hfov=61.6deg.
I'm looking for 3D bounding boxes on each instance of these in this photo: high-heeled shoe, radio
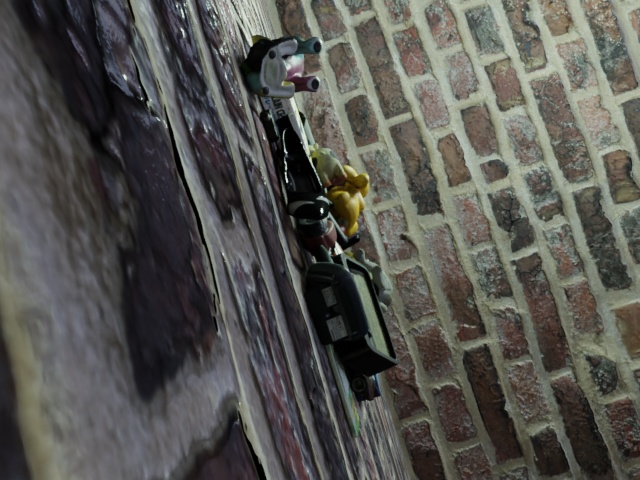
[{"bbox_3d":[-0.032,-0.130,1.029,0.249,0.086,0.145,-137,-136,-63],"label":"high-heeled shoe"},{"bbox_3d":[0.069,0.144,1.066,0.131,0.073,0.230,36,30,-50],"label":"radio"}]

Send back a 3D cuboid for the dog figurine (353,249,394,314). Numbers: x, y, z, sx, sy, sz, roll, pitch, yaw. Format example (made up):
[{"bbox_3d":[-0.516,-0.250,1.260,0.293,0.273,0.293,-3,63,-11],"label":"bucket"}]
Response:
[{"bbox_3d":[0.137,0.126,1.240,0.190,0.121,0.172,33,28,-46],"label":"dog figurine"}]

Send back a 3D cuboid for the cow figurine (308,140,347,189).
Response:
[{"bbox_3d":[-0.013,-0.194,1.370,0.127,0.085,0.195,67,-14,-10],"label":"cow figurine"}]

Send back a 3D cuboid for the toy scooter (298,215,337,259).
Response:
[{"bbox_3d":[-0.002,-0.003,1.140,0.184,0.075,0.135,-110,-178,-68],"label":"toy scooter"}]

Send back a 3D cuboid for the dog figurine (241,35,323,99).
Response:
[{"bbox_3d":[-0.101,-0.353,1.073,0.219,0.191,0.108,31,-48,48],"label":"dog figurine"}]

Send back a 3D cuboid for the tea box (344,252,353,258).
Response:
[{"bbox_3d":[0.085,0.120,1.543,0.169,0.068,0.098,71,36,-55],"label":"tea box"}]

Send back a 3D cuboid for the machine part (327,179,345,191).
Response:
[{"bbox_3d":[0.012,-0.159,1.580,0.180,0.056,0.179,38,-38,37],"label":"machine part"}]

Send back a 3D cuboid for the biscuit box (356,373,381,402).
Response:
[{"bbox_3d":[0.113,0.338,1.357,0.202,0.063,0.059,-54,128,-85],"label":"biscuit box"}]

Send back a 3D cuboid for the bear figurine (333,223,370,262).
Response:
[{"bbox_3d":[0.046,0.015,1.384,0.120,0.132,0.196,112,-31,-69],"label":"bear figurine"}]

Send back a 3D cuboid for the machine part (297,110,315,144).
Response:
[{"bbox_3d":[-0.062,-0.298,1.548,0.243,0.079,0.079,61,13,-68],"label":"machine part"}]

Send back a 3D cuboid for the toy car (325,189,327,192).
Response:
[{"bbox_3d":[-0.015,-0.137,1.508,0.056,0.073,0.201,-108,179,-74],"label":"toy car"}]

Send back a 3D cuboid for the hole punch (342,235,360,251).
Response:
[{"bbox_3d":[0.043,-0.006,1.532,0.092,0.116,0.142,56,-1,4],"label":"hole punch"}]

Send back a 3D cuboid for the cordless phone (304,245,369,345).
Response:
[{"bbox_3d":[0.020,0.094,0.987,0.184,0.089,0.146,-109,180,-70],"label":"cordless phone"}]

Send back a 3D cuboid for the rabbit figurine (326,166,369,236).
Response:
[{"bbox_3d":[0.076,-0.124,1.447,0.173,0.122,0.162,-47,155,-41],"label":"rabbit figurine"}]

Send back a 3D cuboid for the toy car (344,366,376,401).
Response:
[{"bbox_3d":[0.062,0.239,1.122,0.089,0.053,0.202,48,20,-70],"label":"toy car"}]

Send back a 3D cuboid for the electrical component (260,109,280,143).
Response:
[{"bbox_3d":[-0.101,-0.229,1.090,0.094,0.021,0.063,-50,123,-87],"label":"electrical component"}]

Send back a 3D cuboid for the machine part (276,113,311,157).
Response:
[{"bbox_3d":[-0.060,-0.201,1.155,0.039,0.084,0.138,-29,110,-45],"label":"machine part"}]
